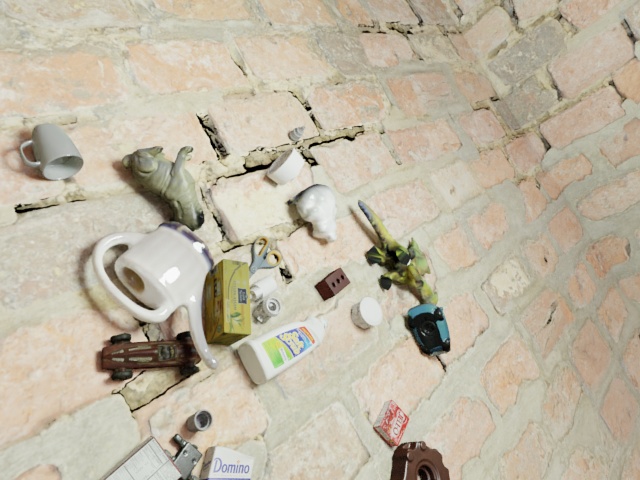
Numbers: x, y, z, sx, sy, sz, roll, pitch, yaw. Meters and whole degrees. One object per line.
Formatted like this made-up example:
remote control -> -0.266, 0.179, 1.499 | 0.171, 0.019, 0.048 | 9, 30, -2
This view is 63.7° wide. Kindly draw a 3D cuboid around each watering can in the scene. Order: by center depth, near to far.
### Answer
watering can -> -0.302, 0.095, 1.077 | 0.347, 0.102, 0.229 | 41, 45, -3

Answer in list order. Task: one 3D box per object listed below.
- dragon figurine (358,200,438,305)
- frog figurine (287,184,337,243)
dragon figurine -> 0.261, 0.048, 1.618 | 0.243, 0.121, 0.413 | -6, 70, -61
frog figurine -> 0.004, -0.073, 1.441 | 0.161, 0.121, 0.137 | 57, 23, 18
